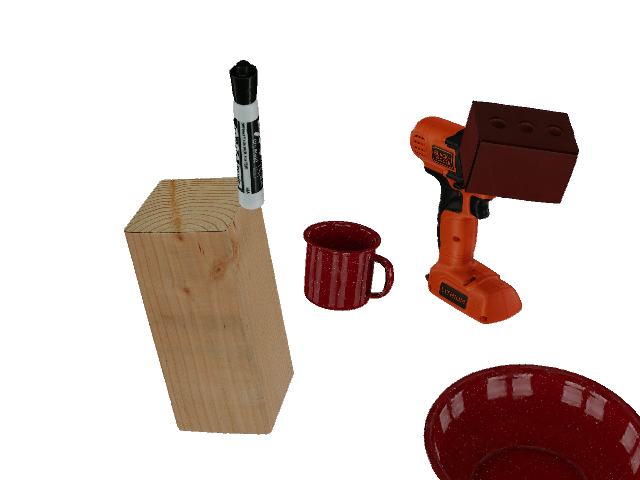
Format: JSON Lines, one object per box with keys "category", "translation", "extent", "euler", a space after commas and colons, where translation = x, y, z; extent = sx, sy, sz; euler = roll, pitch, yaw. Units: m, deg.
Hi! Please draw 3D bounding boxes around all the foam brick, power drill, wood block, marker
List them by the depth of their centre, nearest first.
{"category": "marker", "translation": [-0.051, -0.073, 0.746], "extent": [0.020, 0.121, 0.020], "euler": [0, 43, 0]}
{"category": "foam brick", "translation": [0.150, -0.067, 0.813], "extent": [0.078, 0.051, 0.053], "euler": [7, 40, -5]}
{"category": "wood block", "translation": [-0.091, 0.058, 0.919], "extent": [0.090, 0.206, 0.090], "euler": [0, 31, 16]}
{"category": "power drill", "translation": [0.157, -0.018, 1.037], "extent": [0.057, 0.188, 0.185], "euler": [-16, 27, -25]}

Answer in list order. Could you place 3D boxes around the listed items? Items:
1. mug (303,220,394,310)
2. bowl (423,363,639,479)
{"category": "mug", "translation": [0.034, 0.034, 1.274], "extent": [0.117, 0.081, 0.093], "euler": [15, 26, 22]}
{"category": "bowl", "translation": [0.154, 0.161, 0.767], "extent": [0.162, 0.055, 0.162], "euler": [-1, 36, 0]}
